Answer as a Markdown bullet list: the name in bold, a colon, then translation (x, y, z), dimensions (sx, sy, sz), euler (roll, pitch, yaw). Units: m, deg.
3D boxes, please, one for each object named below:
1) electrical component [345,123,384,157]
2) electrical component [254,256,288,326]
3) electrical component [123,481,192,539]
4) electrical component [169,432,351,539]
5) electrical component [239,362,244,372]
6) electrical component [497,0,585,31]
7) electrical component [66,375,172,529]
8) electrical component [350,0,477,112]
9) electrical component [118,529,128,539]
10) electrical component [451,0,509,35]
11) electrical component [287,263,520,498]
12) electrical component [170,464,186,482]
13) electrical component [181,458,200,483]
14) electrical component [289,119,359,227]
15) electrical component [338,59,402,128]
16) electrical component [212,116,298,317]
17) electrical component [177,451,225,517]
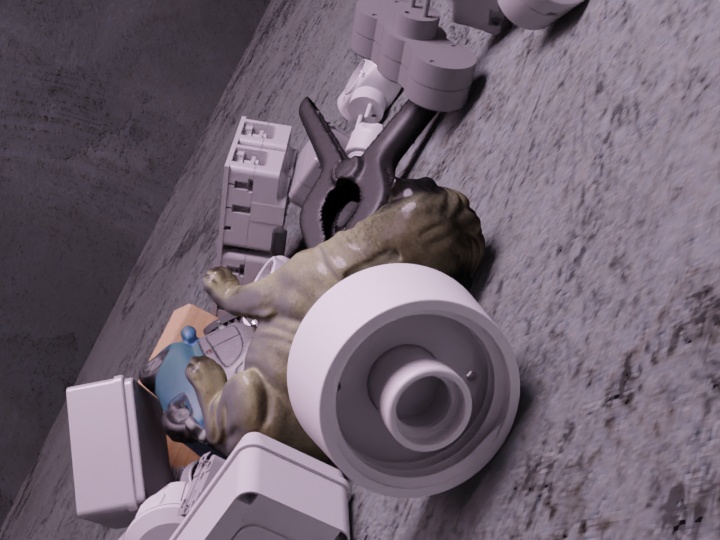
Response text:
- **electrical component**: translation (0.006, -0.099, 0.975), dimensions (0.043, 0.043, 0.062), euler (-33, 32, 60)
- **electrical component**: translation (-0.062, 0.026, 0.934), dimensions (0.053, 0.059, 0.095), euler (-58, 15, 8)
- **electrical component**: translation (-0.136, 0.204, 0.810), dimensions (0.080, 0.080, 0.051), euler (-57, 10, 14)
- **electrical component**: translation (-0.064, 0.163, 0.650), dimensions (0.113, 0.078, 0.057), euler (-54, 19, 23)
- **electrical component**: translation (-0.054, 0.084, 0.794), dimensions (0.061, 0.062, 0.096), euler (-39, 26, 54)
- **electrical component**: translation (0.127, -0.198, 0.743), dimensions (0.055, 0.055, 0.047), euler (-66, 12, -20)
- **electrical component**: translation (-0.198, 0.154, 0.894), dimensions (0.108, 0.056, 0.108), euler (78, -178, -71)
- **electrical component**: translation (0.044, -0.192, 0.869), dimensions (0.138, 0.052, 0.073), euler (48, 140, 41)
- **electrical component**: translation (-0.187, 0.248, 0.945), dimensions (0.047, 0.055, 0.055), euler (-51, 17, 19)
- **electrical component**: translation (0.097, -0.221, 0.846), dimensions (0.063, 0.081, 0.042), euler (85, -153, -65)
- **electrical component**: translation (0.024, 0.056, 0.513), dimensions (0.108, 0.108, 0.060), euler (-59, 21, 5)
- **electrical component**: translation (-0.167, 0.194, 0.960), dimensions (0.048, 0.062, 0.048), euler (-54, 16, 24)
- **electrical component**: translation (-0.130, 0.186, 0.889), dimensions (0.066, 0.048, 0.055), euler (-77, 14, -46)
- **electrical component**: translation (-0.027, -0.094, 1.038), dimensions (0.061, 0.062, 0.096), euler (-52, 17, 30)
- **electrical component**: translation (0.009, -0.176, 1.102), dimensions (0.077, 0.044, 0.079), euler (-45, 22, 46)
- **electrical component**: translation (-0.106, -0.045, 1.089), dimensions (0.105, 0.060, 0.186), euler (-83, 3, -56)
- **electrical component**: translation (-0.092, 0.165, 0.766), dimensions (0.042, 0.064, 0.081), euler (-37, 28, 59)
